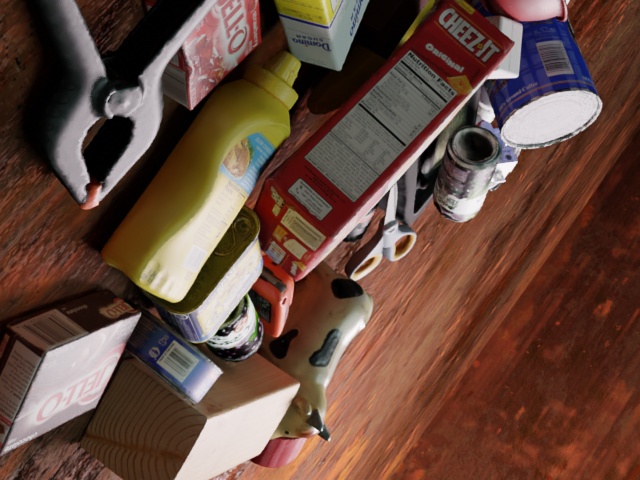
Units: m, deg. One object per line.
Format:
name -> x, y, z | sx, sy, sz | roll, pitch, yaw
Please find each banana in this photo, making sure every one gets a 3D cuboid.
banana -> 0.054, -0.182, 0.910 | 0.198, 0.037, 0.069 | -58, 146, -2

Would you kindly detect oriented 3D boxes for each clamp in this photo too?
clamp -> -0.107, -0.092, 0.586 | 0.120, 0.039, 0.172 | -15, 145, -30

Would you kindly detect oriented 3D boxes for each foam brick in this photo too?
foam brick -> 0.050, -0.194, 0.842 | 0.078, 0.053, 0.051 | -54, 163, -8

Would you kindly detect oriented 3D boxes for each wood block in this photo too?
wood block -> -0.110, 0.156, 0.963 | 0.090, 0.091, 0.205 | -60, 163, 11

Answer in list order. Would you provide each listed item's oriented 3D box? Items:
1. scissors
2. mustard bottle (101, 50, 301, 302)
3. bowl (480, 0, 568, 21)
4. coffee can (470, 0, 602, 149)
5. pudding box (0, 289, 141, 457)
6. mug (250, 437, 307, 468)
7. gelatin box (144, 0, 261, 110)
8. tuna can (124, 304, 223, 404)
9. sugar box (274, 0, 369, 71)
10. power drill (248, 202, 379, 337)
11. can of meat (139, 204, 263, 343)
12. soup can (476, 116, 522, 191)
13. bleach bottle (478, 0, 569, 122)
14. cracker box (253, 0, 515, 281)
scissors -> 0.055, -0.003, 1.093 | 0.096, 0.016, 0.201 | -36, 161, 3
mustard bottle -> -0.073, -0.050, 0.748 | 0.191, 0.058, 0.096 | -56, 163, -3
bowl -> 0.151, -0.247, 0.914 | 0.055, 0.162, 0.162 | -28, 165, 8
coffee can -> 0.211, -0.178, 1.071 | 0.102, 0.140, 0.103 | -11, 155, -5
pudding box -> -0.181, 0.088, 0.730 | 0.090, 0.039, 0.113 | -62, 162, 20
mug -> -0.062, 0.210, 1.221 | 0.117, 0.093, 0.082 | -10, 144, -26
gelatin box -> -0.069, -0.134, 0.655 | 0.073, 0.030, 0.089 | -49, 162, -25
tuna can -> -0.118, 0.089, 0.825 | 0.033, 0.086, 0.086 | -52, 162, -11
sugar box -> 0.000, -0.193, 0.692 | 0.176, 0.048, 0.093 | 75, 35, -71
power drill -> -0.007, 0.001, 1.034 | 0.187, 0.057, 0.184 | -52, 165, -22
can of meat -> -0.089, 0.024, 0.841 | 0.102, 0.057, 0.084 | -52, 164, -17
soup can -> 0.177, -0.112, 1.254 | 0.068, 0.102, 0.068 | -49, 161, -24
bleach bottle -> 0.229, -0.234, 1.222 | 0.102, 0.068, 0.251 | -76, -176, -47
cracker box -> 0.040, -0.077, 0.845 | 0.213, 0.072, 0.164 | -47, 178, -16
